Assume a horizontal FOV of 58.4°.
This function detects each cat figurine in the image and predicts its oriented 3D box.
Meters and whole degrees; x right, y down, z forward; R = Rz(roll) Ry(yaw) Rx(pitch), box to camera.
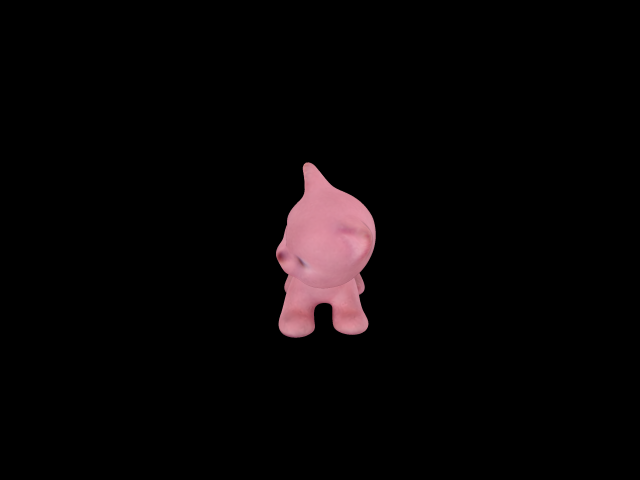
[{"bbox_3d":[0.004,0.001,0.400,0.067,0.118,0.127,-1,19,-2],"label":"cat figurine"}]
